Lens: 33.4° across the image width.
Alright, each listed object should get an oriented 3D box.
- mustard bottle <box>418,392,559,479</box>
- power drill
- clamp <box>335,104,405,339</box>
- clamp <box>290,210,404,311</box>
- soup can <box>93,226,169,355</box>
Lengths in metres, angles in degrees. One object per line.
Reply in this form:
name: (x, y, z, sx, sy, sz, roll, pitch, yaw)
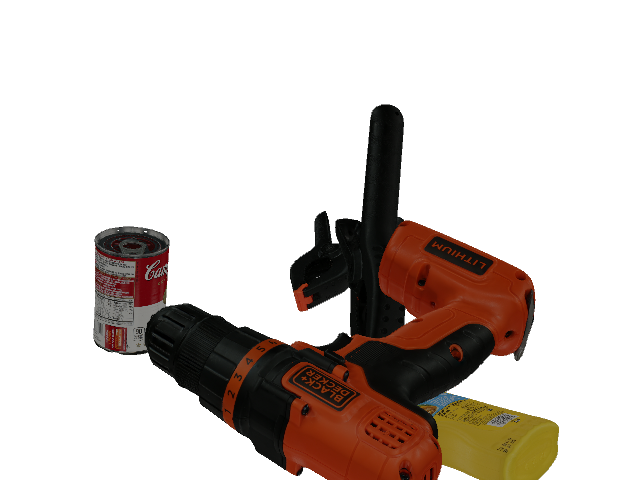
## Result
mustard bottle: (0.120, 0.178, 1.009, 0.192, 0.058, 0.096, 12, 19, 39)
power drill: (0.020, 0.056, 0.602, 0.185, 0.057, 0.187, 28, 41, 28)
clamp: (0.042, 0.013, 0.805, 0.036, 0.210, 0.165, 3, -41, -9)
clamp: (0.026, 0.019, 1.228, 0.120, 0.039, 0.171, -6, 35, 28)
soup can: (-0.176, 0.047, 0.989, 0.068, 0.102, 0.068, 5, 21, -2)
